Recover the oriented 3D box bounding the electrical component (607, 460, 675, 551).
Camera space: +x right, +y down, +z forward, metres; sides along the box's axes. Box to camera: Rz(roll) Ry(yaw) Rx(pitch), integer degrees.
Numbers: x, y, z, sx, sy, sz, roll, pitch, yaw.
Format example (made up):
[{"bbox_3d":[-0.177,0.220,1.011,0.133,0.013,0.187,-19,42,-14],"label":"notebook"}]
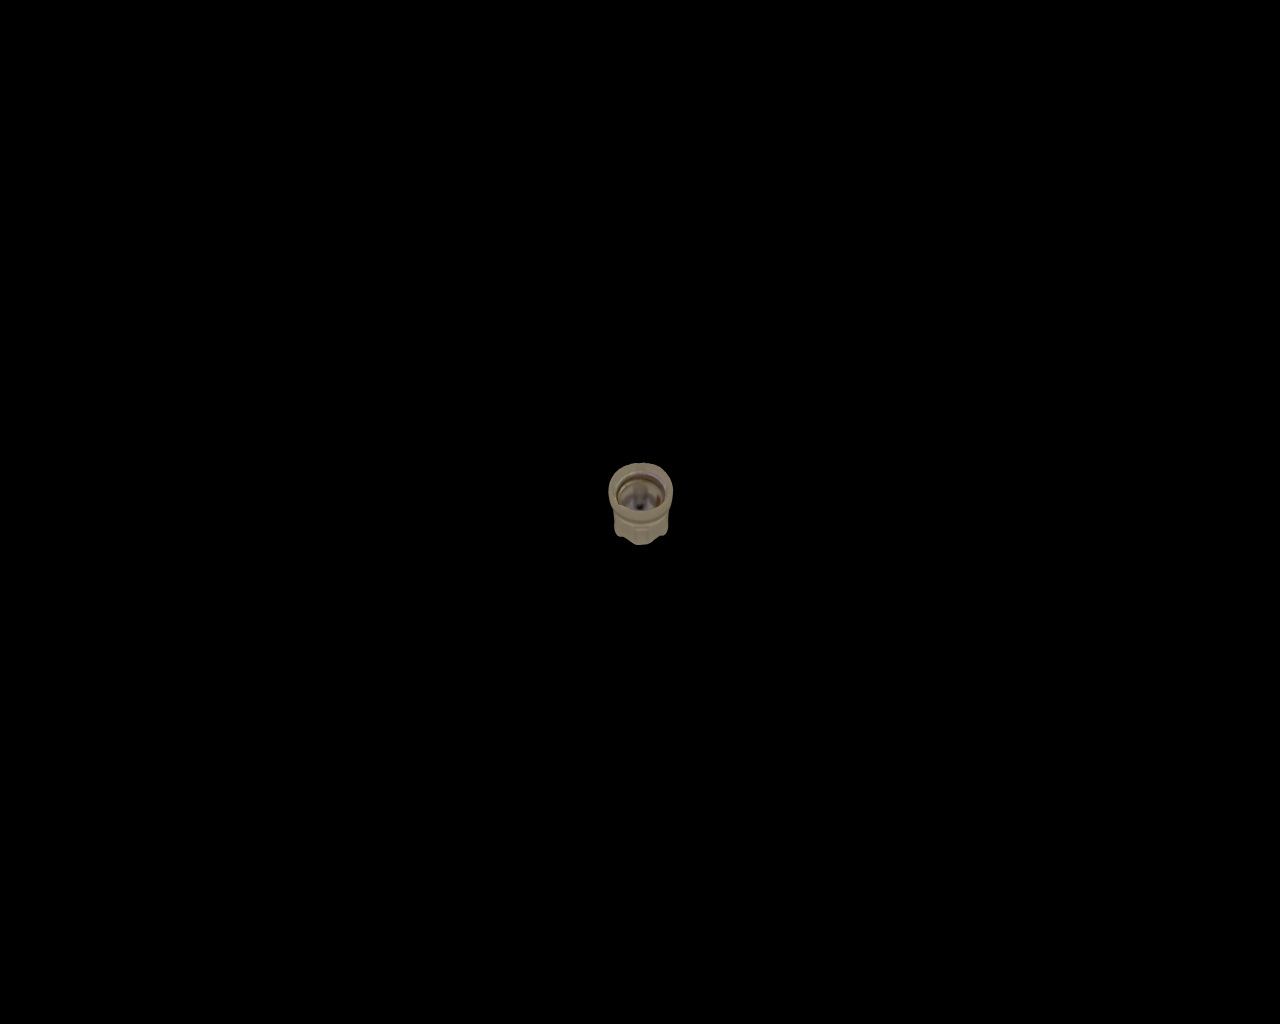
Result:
[{"bbox_3d":[0.001,-0.003,0.650,0.040,0.040,0.046,0,-34,0],"label":"electrical component"}]
